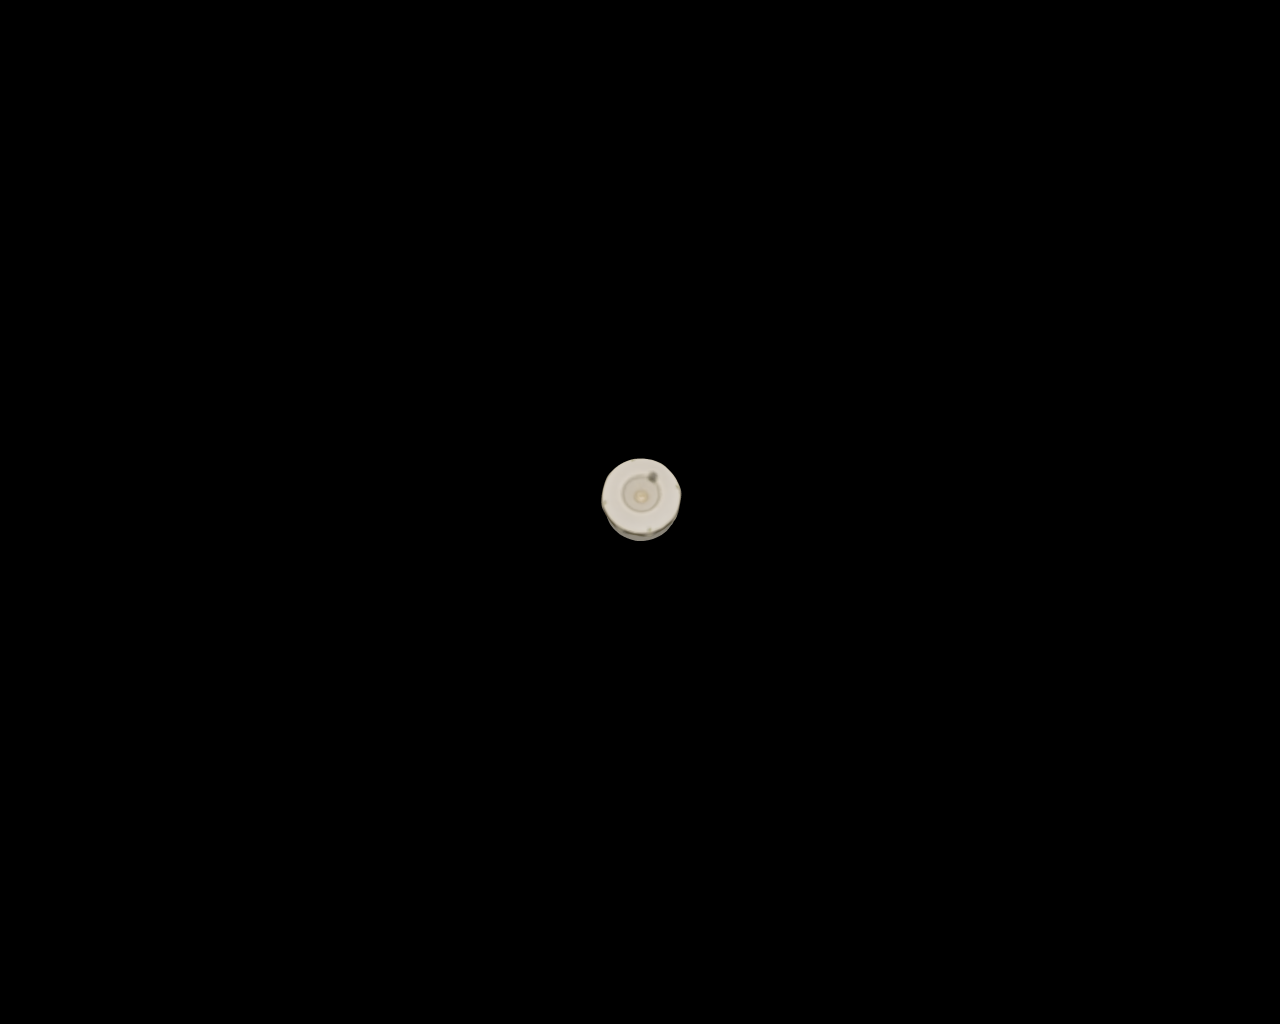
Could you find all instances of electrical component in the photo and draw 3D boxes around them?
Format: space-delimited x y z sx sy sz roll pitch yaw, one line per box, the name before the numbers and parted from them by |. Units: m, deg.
electrical component | 0.001 -0.003 0.650 0.048 0.048 0.062 0 -15 0
